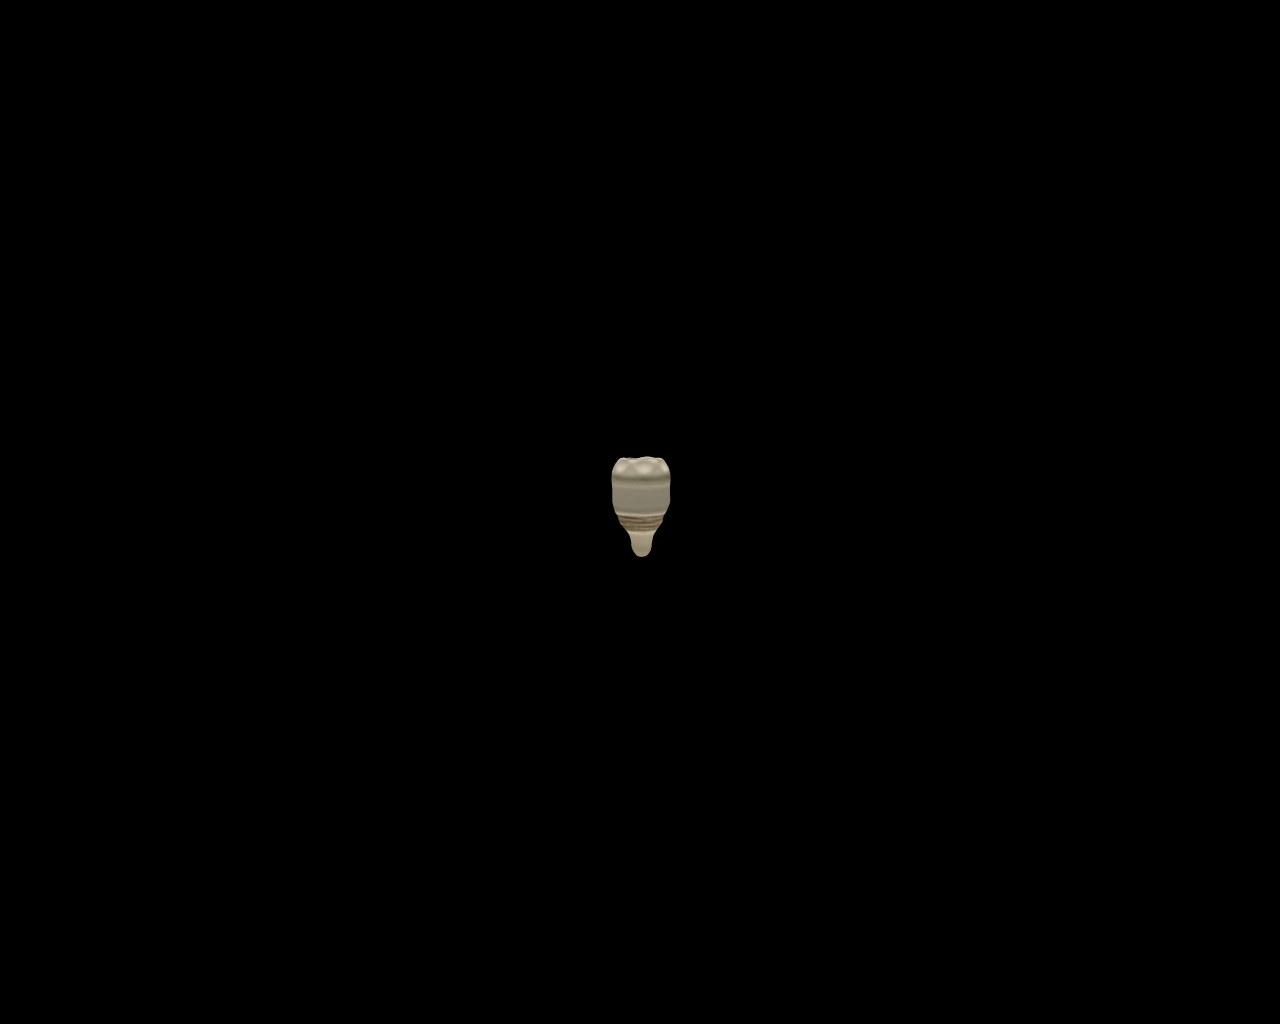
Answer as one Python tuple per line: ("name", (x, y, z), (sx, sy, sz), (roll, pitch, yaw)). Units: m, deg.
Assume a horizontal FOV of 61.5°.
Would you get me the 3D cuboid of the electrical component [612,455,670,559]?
("electrical component", (0.001, -0.003, 0.650), (0.035, 0.061, 0.035), (0, 9, 0))
